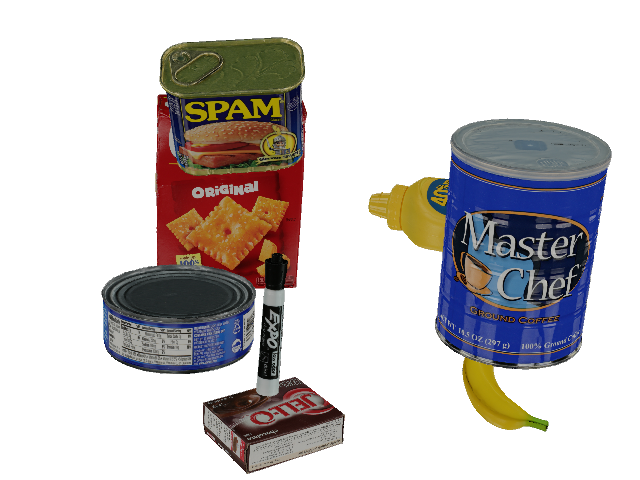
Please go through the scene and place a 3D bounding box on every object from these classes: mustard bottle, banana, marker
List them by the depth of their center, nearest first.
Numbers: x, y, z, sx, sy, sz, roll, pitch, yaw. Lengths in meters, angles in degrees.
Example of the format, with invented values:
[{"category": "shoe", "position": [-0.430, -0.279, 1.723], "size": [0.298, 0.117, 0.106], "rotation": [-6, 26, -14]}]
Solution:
[{"category": "marker", "position": [-0.040, 0.069, 0.875], "size": [0.020, 0.121, 0.020], "rotation": [4, 16, -1]}, {"category": "mustard bottle", "position": [0.136, -0.019, 0.935], "size": [0.192, 0.058, 0.096], "rotation": [8, 29, 19]}, {"category": "banana", "position": [0.203, 0.171, 1.267], "size": [0.069, 0.037, 0.198], "rotation": [10, 24, -15]}]

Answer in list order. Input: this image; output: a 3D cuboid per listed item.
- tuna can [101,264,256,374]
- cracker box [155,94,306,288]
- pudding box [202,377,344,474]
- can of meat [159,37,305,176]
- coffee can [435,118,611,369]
[{"category": "tuna can", "position": [-0.079, 0.043, 0.601], "size": [0.086, 0.034, 0.086], "rotation": [2, 18, -1]}, {"category": "cracker box", "position": [-0.103, -0.051, 1.202], "size": [0.164, 0.214, 0.072], "rotation": [0, 23, -9]}, {"category": "pudding box", "position": [-0.046, 0.179, 1.047], "size": [0.113, 0.039, 0.090], "rotation": [-14, 25, -31]}, {"category": "can of meat", "position": [-0.062, -0.096, 0.780], "size": [0.102, 0.057, 0.084], "rotation": [-3, -41, -2]}, {"category": "coffee can", "position": [0.133, 0.000, 0.718], "size": [0.103, 0.140, 0.103], "rotation": [2, 24, -1]}]
